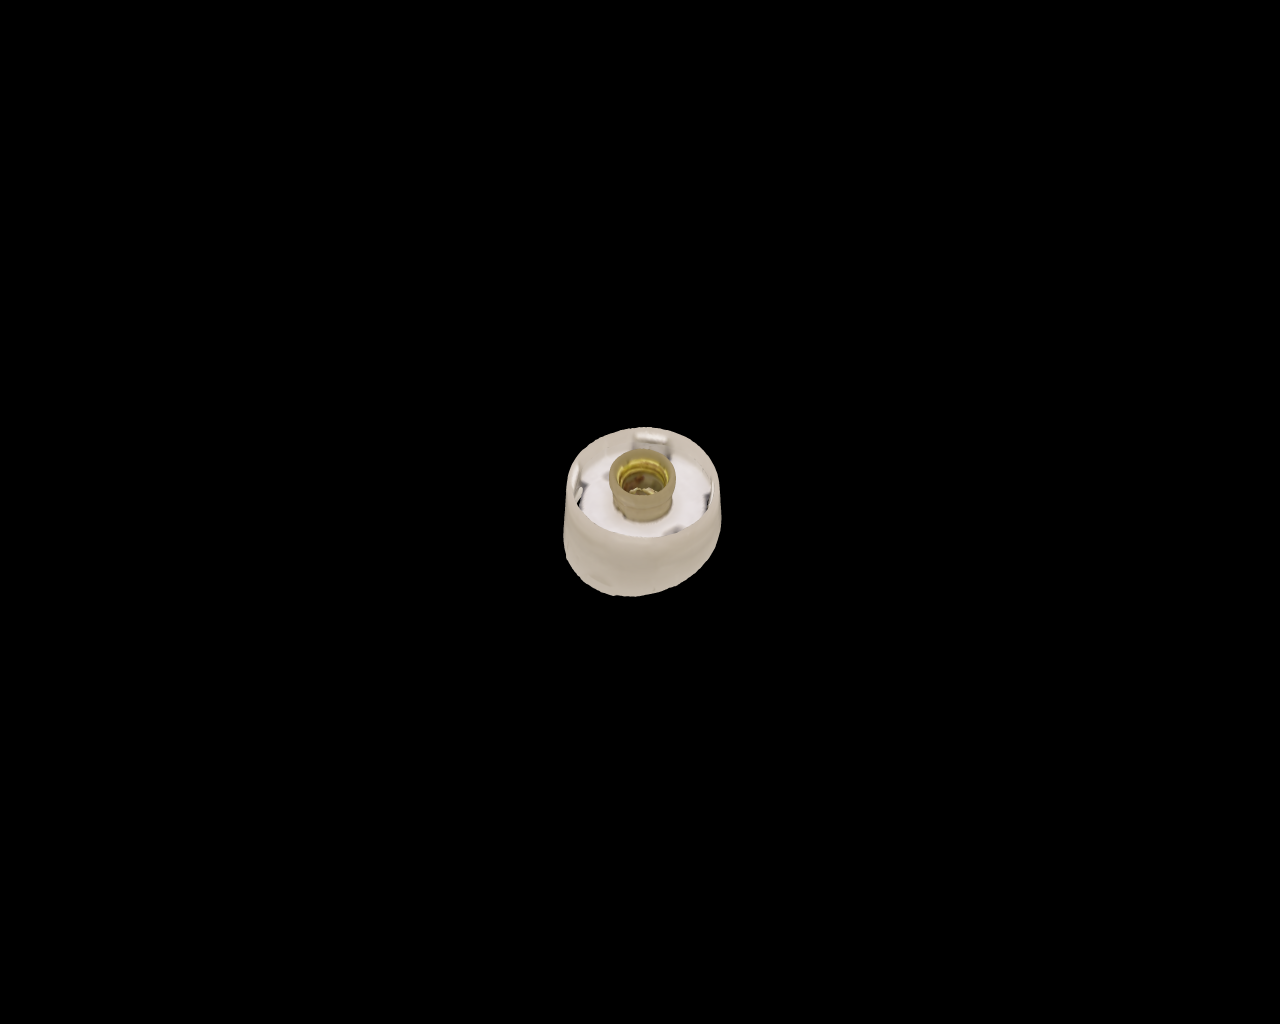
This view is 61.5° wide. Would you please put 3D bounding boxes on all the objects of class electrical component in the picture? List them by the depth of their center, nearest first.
[{"bbox_3d":[0.001,-0.003,0.650,0.099,0.099,0.064,0,-41,0],"label":"electrical component"}]
